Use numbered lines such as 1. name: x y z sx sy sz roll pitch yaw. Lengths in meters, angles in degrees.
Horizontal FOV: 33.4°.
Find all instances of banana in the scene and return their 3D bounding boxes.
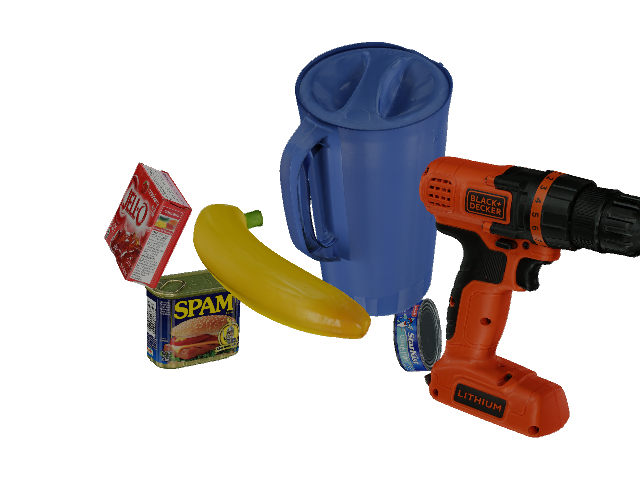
1. banana: -0.038 0.012 0.676 0.069 0.037 0.198 -8 25 -21

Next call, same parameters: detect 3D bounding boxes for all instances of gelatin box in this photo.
1. gelatin box: -0.141 -0.014 0.862 0.030 0.073 0.089 20 15 -29

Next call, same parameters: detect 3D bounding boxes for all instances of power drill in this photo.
1. power drill: 0.148 0.040 0.763 0.185 0.188 0.057 17 20 40

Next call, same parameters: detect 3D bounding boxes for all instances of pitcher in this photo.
1. pitcher: 0.042 -0.043 0.970 0.149 0.243 0.145 -3 42 1

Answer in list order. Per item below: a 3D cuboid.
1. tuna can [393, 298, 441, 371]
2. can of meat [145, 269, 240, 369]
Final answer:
1. tuna can: 0.115 0.112 1.259 0.034 0.086 0.086 -5 -2 23
2. can of meat: -0.132 0.081 1.114 0.101 0.084 0.058 -8 20 -32
